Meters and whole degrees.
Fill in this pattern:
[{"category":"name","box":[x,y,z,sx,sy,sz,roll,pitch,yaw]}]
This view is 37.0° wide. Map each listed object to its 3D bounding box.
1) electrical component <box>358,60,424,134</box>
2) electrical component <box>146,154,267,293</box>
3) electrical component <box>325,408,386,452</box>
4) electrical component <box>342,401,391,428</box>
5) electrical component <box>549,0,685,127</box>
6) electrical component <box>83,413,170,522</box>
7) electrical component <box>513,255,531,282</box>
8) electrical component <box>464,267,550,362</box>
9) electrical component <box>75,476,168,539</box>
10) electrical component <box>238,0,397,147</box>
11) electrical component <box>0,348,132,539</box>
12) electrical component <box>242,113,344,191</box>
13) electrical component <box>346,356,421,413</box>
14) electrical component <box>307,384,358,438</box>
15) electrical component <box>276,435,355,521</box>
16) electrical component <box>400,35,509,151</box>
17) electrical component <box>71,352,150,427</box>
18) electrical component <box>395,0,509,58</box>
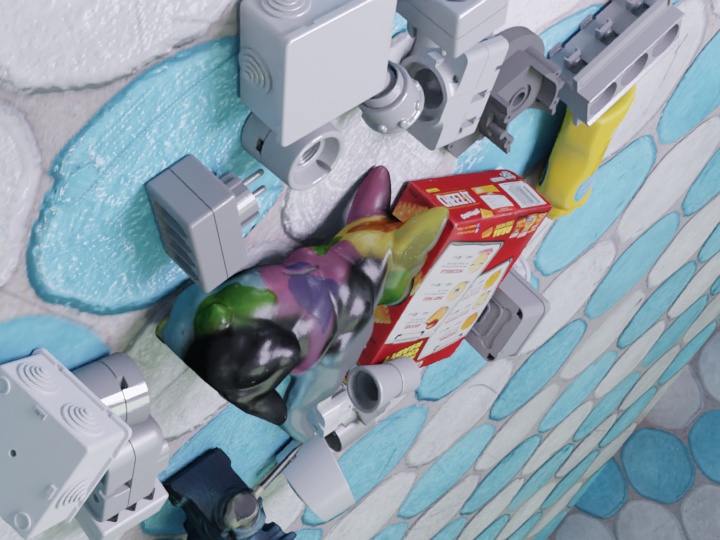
[{"category":"electrical component","box":[0.015,-0.129,0.762,0.048,0.048,0.062,-46,150,0]},{"category":"electrical component","box":[-0.093,-0.040,0.719,0.076,0.047,0.083,-38,155,-20]},{"category":"electrical component","box":[-0.004,0.164,1.208,0.081,0.043,0.043,-32,153,-29]},{"category":"electrical component","box":[-0.013,0.143,1.154,0.077,0.047,0.065,-41,157,-9]},{"category":"electrical component","box":[0.230,-0.199,0.983,0.121,0.063,0.078,-43,157,-8]},{"category":"electrical component","box":[-0.191,0.146,0.849,0.059,0.054,0.095,-28,151,-37]},{"category":"electrical component","box":[0.154,0.007,1.202,0.057,0.058,0.078,-13,140,-47]},{"category":"electrical component","box":[0.136,0.033,1.142,0.057,0.113,0.078,-12,140,-48]},{"category":"electrical component","box":[-0.210,0.202,0.919,0.066,0.047,0.076,-28,165,-35]},{"category":"electrical component","box":[-0.028,-0.138,0.665,0.100,0.048,0.099,-34,154,-26]},{"category":"electrical component","box":[-0.214,0.114,0.704,0.099,0.100,0.048,-53,169,17]},{"category":"electrical component","box":[-0.044,-0.087,0.725,0.055,0.047,0.055,-37,156,-20]},{"category":"electrical component","box":[0.025,0.103,0.992,0.065,0.044,0.044,-14,142,-46]},{"category":"electrical component","box":[-0.030,0.128,1.088,0.057,0.058,0.078,-31,153,-25]},{"category":"electrical component","box":[-0.044,0.220,1.169,0.064,0.099,0.099,-39,157,-1]},{"category":"electrical component","box":[0.064,-0.142,0.813,0.056,0.050,0.089,-27,150,-38]},{"category":"electrical component","box":[-0.185,0.092,0.771,0.047,0.055,0.055,-19,146,-40]},{"category":"electrical component","box":[0.050,-0.171,0.699,0.047,0.083,0.075,-37,156,-19]}]
